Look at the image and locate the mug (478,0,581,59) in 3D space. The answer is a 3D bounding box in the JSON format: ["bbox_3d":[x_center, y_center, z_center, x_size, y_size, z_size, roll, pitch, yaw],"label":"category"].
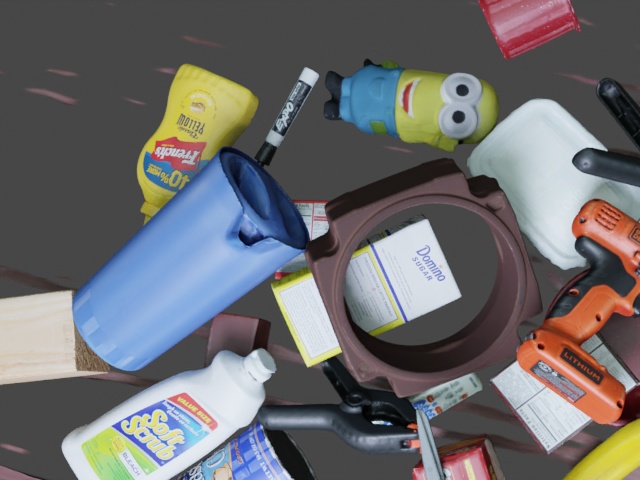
[{"bbox_3d":[0.210,-0.248,1.108,0.081,0.093,0.117,-24,49,13],"label":"mug"}]

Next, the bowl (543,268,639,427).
[{"bbox_3d":[0.301,0.103,1.058,0.162,0.055,0.162,-1,83,12],"label":"bowl"}]

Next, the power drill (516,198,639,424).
[{"bbox_3d":[0.283,0.073,0.980,0.184,0.057,0.187,34,66,11],"label":"power drill"}]

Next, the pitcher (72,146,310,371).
[{"bbox_3d":[-0.137,0.023,1.109,0.243,0.149,0.145,-39,63,18],"label":"pitcher"}]

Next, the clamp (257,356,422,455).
[{"bbox_3d":[0.025,0.174,1.054,0.120,0.039,0.172,-35,38,-32],"label":"clamp"}]

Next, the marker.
[{"bbox_3d":[-0.038,-0.134,1.178,0.020,0.020,0.121,29,90,14],"label":"marker"}]

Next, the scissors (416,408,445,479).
[{"bbox_3d":[0.124,0.243,0.880,0.096,0.016,0.202,1,85,12],"label":"scissors"}]

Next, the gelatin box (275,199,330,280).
[{"bbox_3d":[-0.008,0.001,1.151,0.073,0.030,0.089,2,85,14],"label":"gelatin box"}]

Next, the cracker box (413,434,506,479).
[{"bbox_3d":[0.147,0.272,0.991,0.072,0.213,0.164,-19,80,9],"label":"cracker box"}]

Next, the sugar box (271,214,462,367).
[{"bbox_3d":[0.047,0.051,1.104,0.176,0.048,0.093,-24,101,-1],"label":"sugar box"}]

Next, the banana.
[{"bbox_3d":[0.276,0.221,1.025,0.037,0.069,0.198,40,123,5],"label":"banana"}]

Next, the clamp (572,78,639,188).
[{"bbox_3d":[0.344,-0.073,1.053,0.210,0.164,0.036,30,132,-7],"label":"clamp"}]

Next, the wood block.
[{"bbox_3d":[-0.348,0.113,1.181,0.206,0.090,0.090,-7,81,12],"label":"wood block"}]

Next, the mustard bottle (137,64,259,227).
[{"bbox_3d":[-0.148,-0.091,1.177,0.096,0.058,0.191,25,90,16],"label":"mustard bottle"}]

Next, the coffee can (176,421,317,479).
[{"bbox_3d":[-0.084,0.263,1.100,0.140,0.102,0.103,-36,78,6],"label":"coffee can"}]

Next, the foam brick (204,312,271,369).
[{"bbox_3d":[-0.089,0.119,1.144,0.053,0.051,0.078,10,86,14],"label":"foam brick"}]

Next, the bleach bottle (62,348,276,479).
[{"bbox_3d":[-0.150,0.183,1.109,0.251,0.068,0.102,-37,83,22],"label":"bleach bottle"}]

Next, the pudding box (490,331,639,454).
[{"bbox_3d":[0.233,0.136,1.021,0.113,0.039,0.090,-39,77,7],"label":"pudding box"}]
